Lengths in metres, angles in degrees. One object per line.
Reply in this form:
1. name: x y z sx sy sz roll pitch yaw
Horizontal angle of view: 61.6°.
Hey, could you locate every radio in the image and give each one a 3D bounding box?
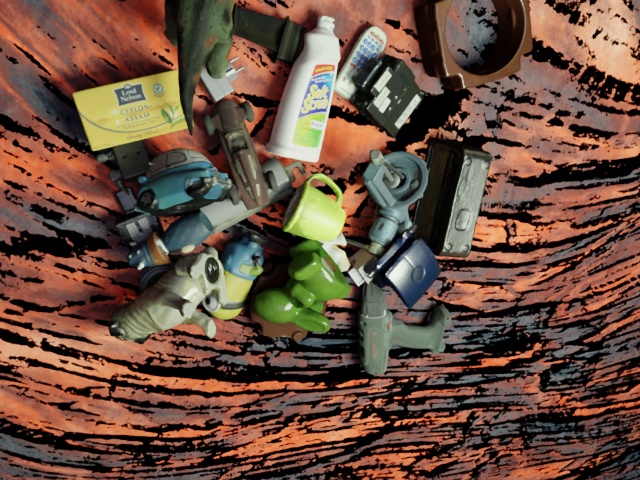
1. radio: 0.261 -0.082 1.089 0.073 0.131 0.229 3 106 -21

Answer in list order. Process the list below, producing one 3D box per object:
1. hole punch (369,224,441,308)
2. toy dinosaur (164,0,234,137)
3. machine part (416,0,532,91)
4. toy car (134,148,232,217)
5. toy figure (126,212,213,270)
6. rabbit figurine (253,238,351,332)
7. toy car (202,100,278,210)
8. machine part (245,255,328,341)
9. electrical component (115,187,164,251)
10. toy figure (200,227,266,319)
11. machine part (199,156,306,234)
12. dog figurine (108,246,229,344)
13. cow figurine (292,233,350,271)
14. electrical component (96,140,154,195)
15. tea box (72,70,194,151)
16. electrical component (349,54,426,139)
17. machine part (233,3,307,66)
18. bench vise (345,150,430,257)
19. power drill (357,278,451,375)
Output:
1. hole punch: 0.171 0.058 1.054 0.142 0.092 0.115 -45 150 -11
2. toy dinosaur: -0.178 -0.375 0.791 0.131 0.192 0.404 -4 85 -8
3. machine part: 0.294 -0.401 1.026 0.201 0.087 0.200 -20 111 -10
4. toy car: -0.232 -0.100 0.890 0.162 0.109 0.103 -18 83 24
5. toy figure: -0.259 0.007 0.924 0.154 0.064 0.057 -28 125 7
6. rabbit figurine: -0.040 0.098 1.014 0.170 0.121 0.159 -35 119 13
7. toy car: -0.139 -0.152 0.934 0.089 0.053 0.202 -17 79 -10
8. machine part: -0.064 0.118 1.084 0.179 0.056 0.179 -5 107 -17
9. electrical component: -0.323 -0.033 0.955 0.075 0.048 0.119 -21 114 -13
10. toy figure: -0.160 0.068 1.023 0.089 0.082 0.180 29 93 -22
11. machine part: -0.138 -0.082 0.985 0.243 0.079 0.079 -29 113 -7
12. dog figurine: -0.275 0.095 0.952 0.191 0.172 0.121 -5 133 23
13. cow figurine: -0.001 -0.002 1.060 0.098 0.068 0.167 -22 109 -5
14. electrical component: -0.322 -0.127 0.929 0.102 0.045 0.078 -26 84 -12
15. tea box: -0.306 -0.217 0.891 0.170 0.068 0.098 -18 112 -12
16. electrical component: 0.123 -0.274 1.004 0.115 0.058 0.134 -53 135 0
17. machine part: -0.096 -0.359 0.935 0.139 0.039 0.084 15 107 -24
18. bench vise: 0.126 -0.087 1.023 0.223 0.129 0.240 -54 151 -4
19. power drill: 0.179 0.182 1.174 0.207 0.086 0.231 0 106 -23
